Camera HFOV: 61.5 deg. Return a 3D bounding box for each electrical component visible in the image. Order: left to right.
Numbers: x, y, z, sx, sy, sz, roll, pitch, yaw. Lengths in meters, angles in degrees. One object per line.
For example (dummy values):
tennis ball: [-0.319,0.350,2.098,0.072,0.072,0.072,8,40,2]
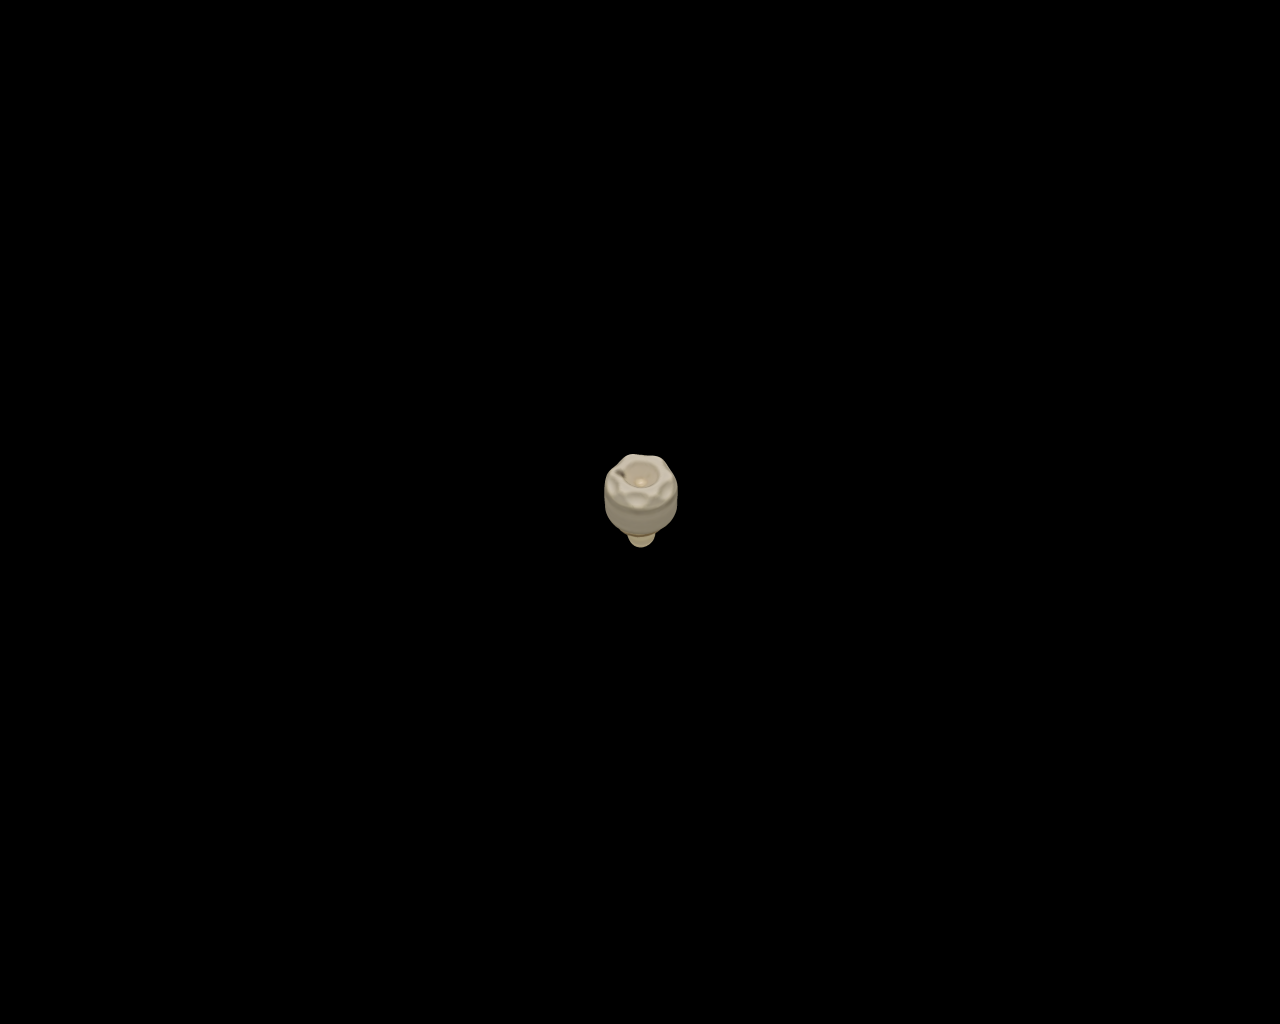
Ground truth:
electrical component: [0.001,-0.003,0.650,0.043,0.043,0.062,0,-42,0]
